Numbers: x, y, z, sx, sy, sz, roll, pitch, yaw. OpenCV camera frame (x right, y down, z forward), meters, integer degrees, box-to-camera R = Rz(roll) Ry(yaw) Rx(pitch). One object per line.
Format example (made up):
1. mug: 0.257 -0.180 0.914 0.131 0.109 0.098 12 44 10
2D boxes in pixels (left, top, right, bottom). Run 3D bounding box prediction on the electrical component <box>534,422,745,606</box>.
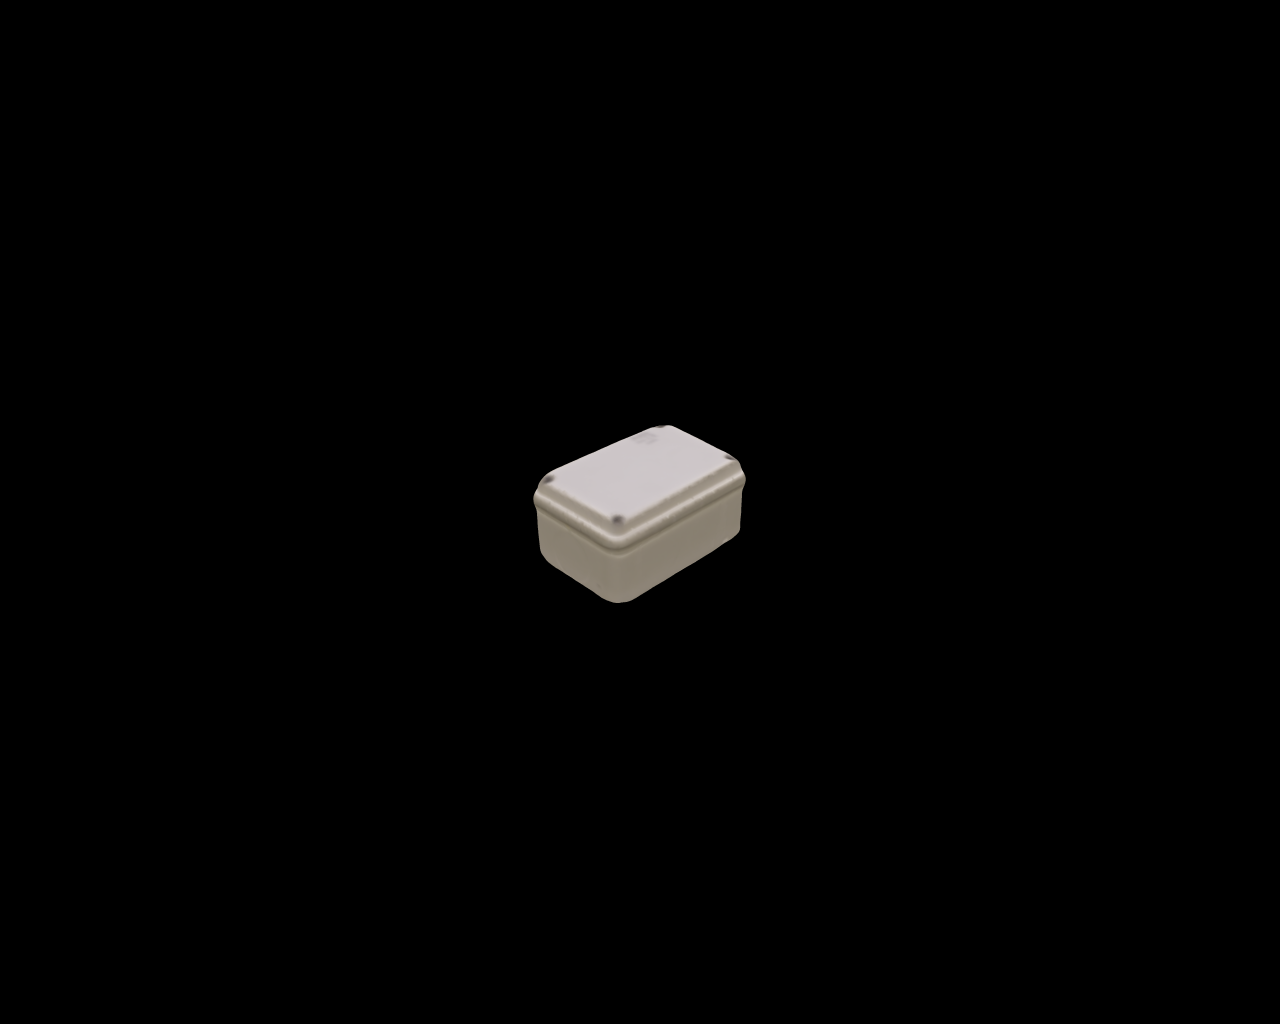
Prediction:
1. electrical component: 0.001 -0.003 0.650 0.113 0.057 0.078 -27 42 -36
